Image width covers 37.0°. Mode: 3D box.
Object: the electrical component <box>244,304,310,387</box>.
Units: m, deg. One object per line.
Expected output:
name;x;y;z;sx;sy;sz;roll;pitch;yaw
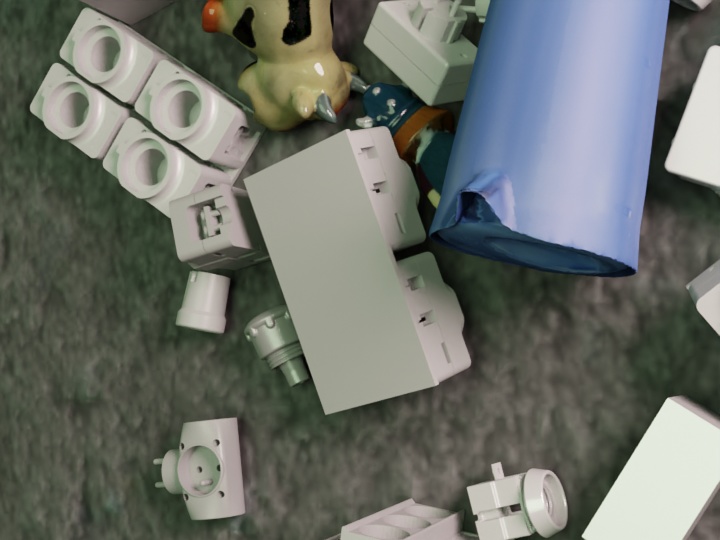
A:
electrical component;-0.060;0.061;0.850;0.048;0.048;0.062;-28;81;19

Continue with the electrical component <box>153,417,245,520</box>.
electrical component;-0.134;0.162;0.872;0.079;0.044;0.077;-9;82;23

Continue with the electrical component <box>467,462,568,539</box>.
electrical component;0.113;0.168;0.762;0.055;0.048;0.066;-19;78;29

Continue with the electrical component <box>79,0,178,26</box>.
electrical component;-0.154;-0.284;0.889;0.186;0.105;0.060;-22;77;21

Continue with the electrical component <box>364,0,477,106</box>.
electrical component;0.055;-0.178;0.797;0.083;0.047;0.075;48;134;27

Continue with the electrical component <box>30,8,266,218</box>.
electrical component;-0.184;-0.131;0.913;0.186;0.060;0.105;36;100;23

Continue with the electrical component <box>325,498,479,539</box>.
electrical component;0.029;0.204;0.754;0.079;0.121;0.063;7;91;24

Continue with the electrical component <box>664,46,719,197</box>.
electrical component;0.263;-0.091;0.716;0.100;0.048;0.099;22;94;24

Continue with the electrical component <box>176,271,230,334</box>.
electrical component;-0.128;0.027;0.886;0.040;0.040;0.046;8;83;24

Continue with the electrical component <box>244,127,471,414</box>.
electrical component;0.000;0.000;0.792;0.105;0.060;0.186;-20;88;38

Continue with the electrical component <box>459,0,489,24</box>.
electrical component;0.110;-0.200;0.795;0.077;0.047;0.065;11;90;25

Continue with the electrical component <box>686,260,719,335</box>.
electrical component;0.287;0.044;0.660;0.089;0.062;0.150;-41;91;15

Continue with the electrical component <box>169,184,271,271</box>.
electrical component;-0.108;-0.031;0.854;0.056;0.089;0.050;-16;79;22

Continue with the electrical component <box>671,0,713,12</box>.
electrical component;0.232;-0.213;0.741;0.066;0.048;0.055;31;100;1
